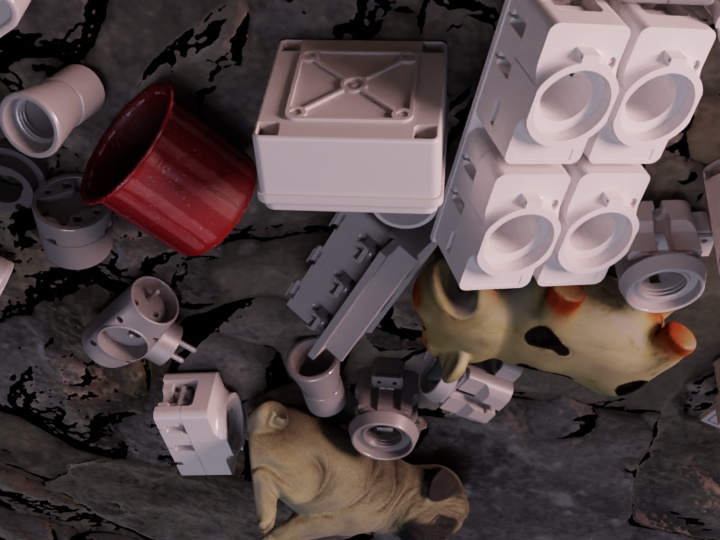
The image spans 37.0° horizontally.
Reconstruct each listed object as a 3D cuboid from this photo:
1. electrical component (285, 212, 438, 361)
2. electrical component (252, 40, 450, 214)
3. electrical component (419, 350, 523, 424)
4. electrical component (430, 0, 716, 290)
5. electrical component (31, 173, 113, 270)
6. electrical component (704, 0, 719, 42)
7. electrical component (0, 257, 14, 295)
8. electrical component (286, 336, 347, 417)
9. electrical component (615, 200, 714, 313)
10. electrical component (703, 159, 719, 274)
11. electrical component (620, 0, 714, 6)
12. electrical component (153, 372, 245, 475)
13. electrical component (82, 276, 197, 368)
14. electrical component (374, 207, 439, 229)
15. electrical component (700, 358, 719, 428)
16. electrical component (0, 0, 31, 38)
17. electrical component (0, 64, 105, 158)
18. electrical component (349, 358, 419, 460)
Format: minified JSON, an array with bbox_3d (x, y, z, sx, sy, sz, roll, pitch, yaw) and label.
[{"bbox_3d":[0.000,0.000,0.764,0.063,0.079,0.121,41,133,7],"label":"electrical component"},{"bbox_3d":[-0.002,-0.088,0.647,0.109,0.108,0.056,2,133,6],"label":"electrical component"},{"bbox_3d":[0.083,0.082,0.847,0.057,0.058,0.078,21,135,-17],"label":"electrical component"},{"bbox_3d":[0.122,-0.073,0.641,0.105,0.060,0.186,-2,132,-20],"label":"electrical component"},{"bbox_3d":[-0.204,-0.033,0.770,0.055,0.055,0.047,9,140,-1],"label":"electrical component"},{"bbox_3d":[0.213,-0.149,0.599,0.040,0.046,0.040,4,136,4],"label":"electrical component"},{"bbox_3d":[-0.298,0.002,0.831,0.046,0.040,0.040,27,133,-11],"label":"electrical component"},{"bbox_3d":[-0.033,0.091,0.884,0.044,0.044,0.065,-2,140,10],"label":"electrical component"},{"bbox_3d":[0.202,-0.008,0.729,0.078,0.057,0.058,-2,144,0],"label":"electrical component"},{"bbox_3d":[0.275,-0.039,0.659,0.109,0.108,0.056,-31,122,33],"label":"electrical component"},{"bbox_3d":[0.160,-0.189,0.560,0.059,0.053,0.095,4,136,4],"label":"electrical component"},{"bbox_3d":[-0.135,0.134,0.934,0.056,0.050,0.089,-3,135,11],"label":"electrical component"},{"bbox_3d":[-0.169,0.051,0.858,0.079,0.044,0.077,34,130,-25],"label":"electrical component"},{"bbox_3d":[0.031,-0.061,0.707,0.045,0.055,0.045,4,136,4],"label":"electrical component"},{"bbox_3d":[0.336,0.103,0.829,0.121,0.063,0.078,22,134,-15],"label":"electrical component"},{"bbox_3d":[-0.238,-0.163,0.637,0.095,0.059,0.053,-23,128,28],"label":"electrical component"},{"bbox_3d":[-0.193,-0.105,0.686,0.044,0.065,0.044,11,124,16],"label":"electrical component"},{"bbox_3d":[0.021,0.120,0.894,0.058,0.057,0.078,4,136,4],"label":"electrical component"}]
